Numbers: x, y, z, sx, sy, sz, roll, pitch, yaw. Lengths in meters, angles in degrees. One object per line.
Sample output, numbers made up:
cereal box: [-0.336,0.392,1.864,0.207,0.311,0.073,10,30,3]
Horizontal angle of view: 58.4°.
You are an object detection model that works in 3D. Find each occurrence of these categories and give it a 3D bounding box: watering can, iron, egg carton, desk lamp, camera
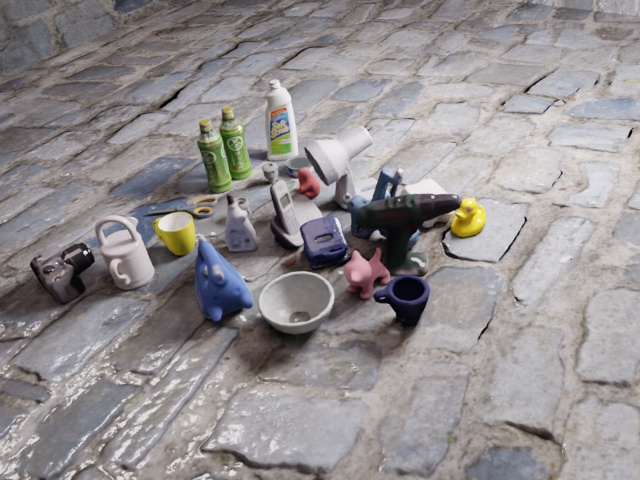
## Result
watering can: [-0.481,0.014,1.394,0.101,0.194,0.172,-18,41,-13]
iron: [-0.249,0.066,1.336,0.119,0.142,0.257,-21,41,-16]
egg carton: [0.282,-0.099,1.508,0.107,0.069,0.150,-19,41,-14]
desk lamp: [0.069,-0.193,1.541,0.203,0.214,0.117,-21,41,-16]
camera: [-0.635,0.064,1.433,0.142,0.101,0.137,29,52,36]

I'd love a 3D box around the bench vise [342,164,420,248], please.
bench vise: [0.141,-0.086,1.396,0.207,0.220,0.121,6,41,17]

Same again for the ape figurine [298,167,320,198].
ape figurine: [-0.039,-0.166,1.622,0.076,0.092,0.078,11,43,21]

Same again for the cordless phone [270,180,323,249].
cordless phone: [-0.067,-0.086,1.457,0.093,0.185,0.148,16,45,26]

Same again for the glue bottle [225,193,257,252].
glue bottle: [-0.209,-0.045,1.440,0.078,0.173,0.037,-4,39,4]

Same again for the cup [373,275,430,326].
cup: [0.174,0.138,1.218,0.117,0.095,0.091,-7,39,1]

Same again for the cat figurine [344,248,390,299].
cat figurine: [0.100,0.068,1.297,0.067,0.118,0.128,27,50,35]

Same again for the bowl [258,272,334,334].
bowl: [-0.048,0.150,1.255,0.167,0.075,0.167,-4,39,4]

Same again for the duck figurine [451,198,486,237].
duck figurine: [0.376,-0.067,1.441,0.105,0.086,0.077,-30,44,-25]

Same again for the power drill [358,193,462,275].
power drill: [0.204,-0.019,1.313,0.229,0.209,0.075,0,40,10]

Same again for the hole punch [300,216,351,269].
hole punch: [0.013,0.005,1.408,0.109,0.091,0.101,-15,40,-9]
